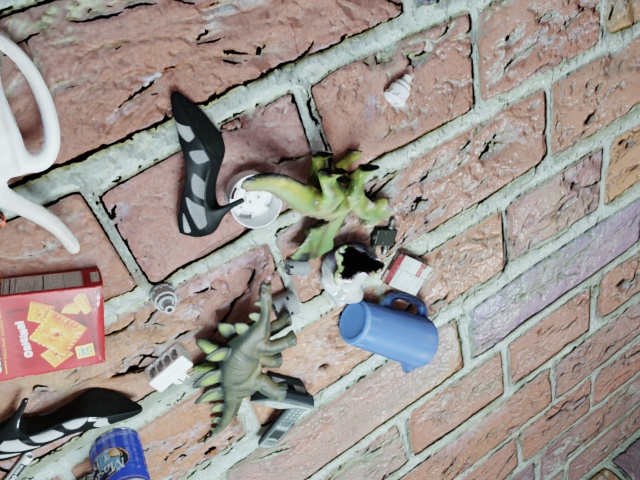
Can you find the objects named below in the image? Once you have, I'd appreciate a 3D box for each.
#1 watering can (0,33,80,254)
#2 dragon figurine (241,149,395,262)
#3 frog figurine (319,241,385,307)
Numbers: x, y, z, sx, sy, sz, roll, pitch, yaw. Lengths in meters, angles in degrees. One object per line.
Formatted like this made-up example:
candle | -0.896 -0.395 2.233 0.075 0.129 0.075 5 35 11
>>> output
watering can | -0.472 -0.113 0.709 0.226 0.105 0.342 -16 114 -24
dragon figurine | 0.003 -0.051 1.020 0.413 0.124 0.238 -14 128 -37
frog figurine | 0.064 0.076 1.161 0.139 0.124 0.156 -36 164 -21
